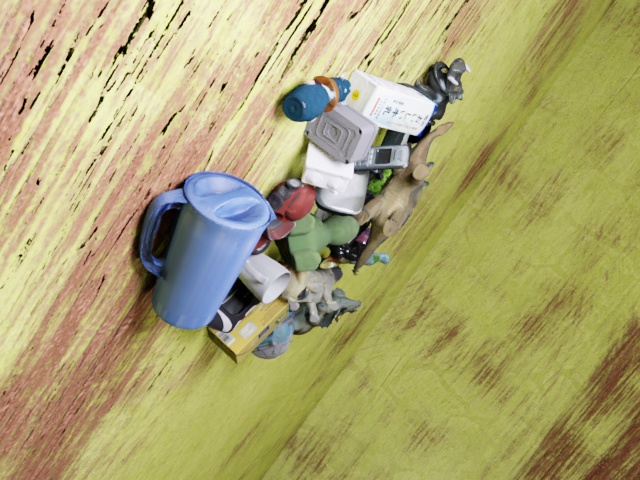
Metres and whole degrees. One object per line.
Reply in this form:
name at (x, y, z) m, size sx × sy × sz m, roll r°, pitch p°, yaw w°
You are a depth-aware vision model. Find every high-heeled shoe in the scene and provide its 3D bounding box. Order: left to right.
high-heeled shoe at (-0.169, 0.105, 1.086) m, size 0.145 × 0.086 × 0.248 m, roll -56°, pitch 167°, yaw 1°

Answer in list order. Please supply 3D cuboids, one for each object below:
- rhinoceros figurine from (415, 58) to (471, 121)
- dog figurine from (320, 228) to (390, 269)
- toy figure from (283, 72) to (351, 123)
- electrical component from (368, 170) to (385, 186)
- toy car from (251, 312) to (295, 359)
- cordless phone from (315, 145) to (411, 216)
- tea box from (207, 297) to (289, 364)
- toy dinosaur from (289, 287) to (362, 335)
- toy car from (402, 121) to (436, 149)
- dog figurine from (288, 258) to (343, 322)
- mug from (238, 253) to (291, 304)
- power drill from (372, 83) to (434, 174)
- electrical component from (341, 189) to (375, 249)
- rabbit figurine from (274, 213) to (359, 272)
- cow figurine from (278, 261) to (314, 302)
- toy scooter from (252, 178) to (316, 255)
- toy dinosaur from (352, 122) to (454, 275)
rhinoceros figurine at (0.284, -0.354, 1.271) m, size 0.073 × 0.112 × 0.190 m, roll -42°, pitch 167°, yaw -24°
dog figurine at (0.074, 0.022, 1.482) m, size 0.219 × 0.192 × 0.108 m, roll -6°, pitch 97°, yaw -34°
toy figure at (-0.001, -0.236, 0.878) m, size 0.154 × 0.058 × 0.064 m, roll -40°, pitch 165°, yaw -47°
electrical component at (0.122, -0.158, 1.348) m, size 0.078 × 0.045 × 0.102 m, roll -60°, pitch 160°, yaw 20°
toy car at (-0.129, 0.242, 1.328) m, size 0.162 × 0.103 × 0.109 m, roll -21°, pitch 180°, yaw 25°
cordless phone at (0.088, -0.120, 1.060) m, size 0.088 × 0.184 × 0.146 m, roll 39°, pitch 56°, yaw -53°
tea box at (-0.161, 0.184, 1.222) m, size 0.169 × 0.098 × 0.068 m, roll -41°, pitch 159°, yaw -27°
toy dinosaur at (-0.033, 0.217, 1.588) m, size 0.405 × 0.131 × 0.192 m, roll -21°, pitch 144°, yaw -48°
toy car at (0.245, -0.283, 1.401) m, size 0.202 × 0.056 × 0.073 m, roll -25°, pitch 142°, yaw -57°
dog figurine at (-0.021, 0.100, 1.458) m, size 0.121 × 0.172 × 0.191 m, roll -25°, pitch -147°, yaw 23°
mug at (-0.127, 0.063, 1.057) m, size 0.081 × 0.107 × 0.109 m, roll -55°, pitch 158°, yaw 4°
power drill at (0.160, -0.256, 1.217) m, size 0.232 × 0.086 × 0.207 m, roll -16°, pitch 134°, yaw -49°
electrical component at (0.068, -0.049, 1.263) m, size 0.134 × 0.058 × 0.114 m, roll -41°, pitch 151°, yaw -35°
rabbit figurine at (-0.002, -0.003, 1.153) m, size 0.170 × 0.121 × 0.159 m, roll -13°, pitch -179°, yaw -21°
cow figurine at (-0.056, 0.088, 1.268) m, size 0.195 × 0.086 × 0.127 m, roll -68°, pitch 167°, yaw -74°
toy scooter at (-0.086, -0.053, 0.997) m, size 0.184 × 0.075 × 0.135 m, roll -46°, pitch 161°, yaw -3°
toy dinosaur at (0.166, -0.074, 1.226) m, size 0.471 × 0.105 × 0.198 m, roll -57°, pitch 166°, yaw 29°
